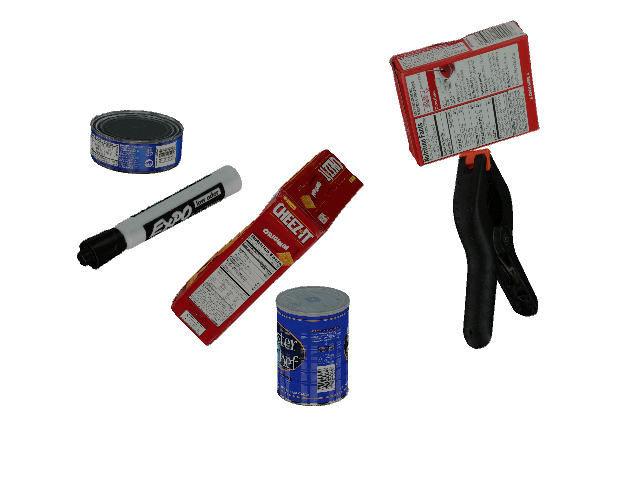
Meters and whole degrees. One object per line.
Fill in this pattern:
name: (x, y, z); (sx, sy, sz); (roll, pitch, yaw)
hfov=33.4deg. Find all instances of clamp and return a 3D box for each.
clamp: (0.145, 0.009, 0.939); (0.039, 0.171, 0.120); (-10, 14, 31)

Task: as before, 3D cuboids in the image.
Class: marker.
marker: (-0.099, -0.015, 0.662); (0.120, 0.020, 0.020); (-32, 19, -35)

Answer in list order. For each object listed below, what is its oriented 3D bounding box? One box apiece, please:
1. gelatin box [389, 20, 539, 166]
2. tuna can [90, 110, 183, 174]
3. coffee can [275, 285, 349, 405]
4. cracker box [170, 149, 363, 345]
gelatin box: (0.097, -0.098, 0.714); (0.089, 0.073, 0.030); (-17, 35, 0)
tuna can: (-0.171, -0.092, 0.996); (0.086, 0.034, 0.086); (6, 25, -3)
coffee can: (-0.011, 0.146, 1.495); (0.103, 0.140, 0.103); (0, 18, 0)
cracker box: (-0.062, 0.005, 1.233); (0.214, 0.072, 0.164); (-44, 3, 27)
